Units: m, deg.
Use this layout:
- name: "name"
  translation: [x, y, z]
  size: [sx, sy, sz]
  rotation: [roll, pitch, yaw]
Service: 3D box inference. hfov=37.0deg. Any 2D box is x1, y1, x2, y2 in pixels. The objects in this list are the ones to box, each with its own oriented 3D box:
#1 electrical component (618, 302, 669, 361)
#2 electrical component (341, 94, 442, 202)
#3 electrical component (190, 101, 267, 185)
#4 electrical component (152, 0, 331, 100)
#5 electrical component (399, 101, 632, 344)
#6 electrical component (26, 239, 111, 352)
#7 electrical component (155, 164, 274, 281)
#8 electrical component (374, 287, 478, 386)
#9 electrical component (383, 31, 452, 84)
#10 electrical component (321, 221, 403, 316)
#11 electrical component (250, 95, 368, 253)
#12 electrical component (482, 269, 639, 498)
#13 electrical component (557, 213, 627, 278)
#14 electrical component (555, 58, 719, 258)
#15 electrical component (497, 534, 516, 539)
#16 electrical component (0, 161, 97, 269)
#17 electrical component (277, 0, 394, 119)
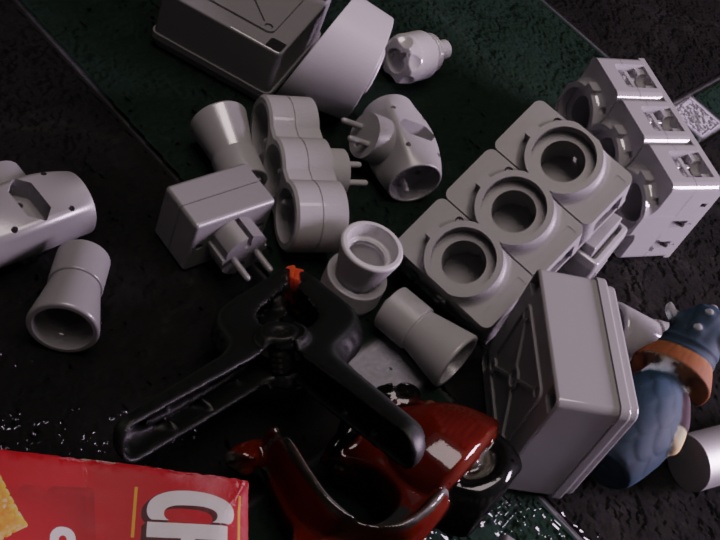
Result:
- name: "electrical component"
  translation: [0.215, 0.053, 0.805]
  size: [0.065, 0.044, 0.044]
  rotation: [15, 47, -18]
- name: "electrical component"
  translation: [0.018, -0.100, 0.838]
  size: [0.079, 0.043, 0.077]
  rotation: [13, 45, -39]
- name: "electrical component"
  translation: [-0.094, -0.085, 0.787]
  size: [0.044, 0.044, 0.065]
  rotation: [-9, 61, -30]
- name: "electrical component"
  translation: [-0.095, -0.206, 0.878]
  size: [0.109, 0.056, 0.108]
  rotation: [29, 46, 2]
- name: "electrical component"
  translation: [0.109, -0.035, 0.766]
  size: [0.150, 0.061, 0.089]
  rotation: [-45, 75, -6]
- name: "electrical component"
  translation: [-0.177, 0.013, 0.667]
  size: [0.044, 0.044, 0.065]
  rotation: [14, 43, -12]
- name: "electrical component"
  translation: [-0.089, -0.024, 0.731]
  size: [0.066, 0.047, 0.076]
  rotation: [-22, 63, -36]
- name: "electrical component"
  translation: [0.042, 0.043, 0.738]
  size: [0.065, 0.044, 0.044]
  rotation: [40, 47, 18]
- name: "electrical component"
  translation: [0.053, -0.187, 0.936]
  size: [0.062, 0.043, 0.043]
  rotation: [-21, 63, -38]
- name: "electrical component"
  translation: [0.000, 0.000, 0.745]
  size: [0.045, 0.055, 0.045]
  rotation: [12, 48, -14]
- name: "electrical component"
  translation: [-0.030, -0.072, 0.794]
  size: [0.074, 0.052, 0.138]
  rotation: [0, 51, -24]
- name: "electrical component"
  translation: [0.125, 0.074, 0.700]
  size: [0.056, 0.108, 0.108]
  rotation: [10, 48, -12]
- name: "electrical component"
  translation: [0.149, -0.032, 0.833]
  size: [0.096, 0.061, 0.062]
  rotation: [39, 47, 11]
- name: "electrical component"
  translation: [0.224, -0.095, 0.899]
  size: [0.062, 0.089, 0.150]
  rotation: [-3, 53, -25]
- name: "electrical component"
  translation: [0.102, 0.191, 0.637]
  size: [0.078, 0.040, 0.040]
  rotation: [33, 47, 6]
- name: "electrical component"
  translation: [-0.224, -0.043, 0.692]
  size: [0.077, 0.043, 0.079]
  rotation: [-27, 66, -38]
- name: "electrical component"
  translation: [-0.017, -0.170, 0.856]
  size: [0.064, 0.099, 0.099]
  rotation: [25, 46, -11]
